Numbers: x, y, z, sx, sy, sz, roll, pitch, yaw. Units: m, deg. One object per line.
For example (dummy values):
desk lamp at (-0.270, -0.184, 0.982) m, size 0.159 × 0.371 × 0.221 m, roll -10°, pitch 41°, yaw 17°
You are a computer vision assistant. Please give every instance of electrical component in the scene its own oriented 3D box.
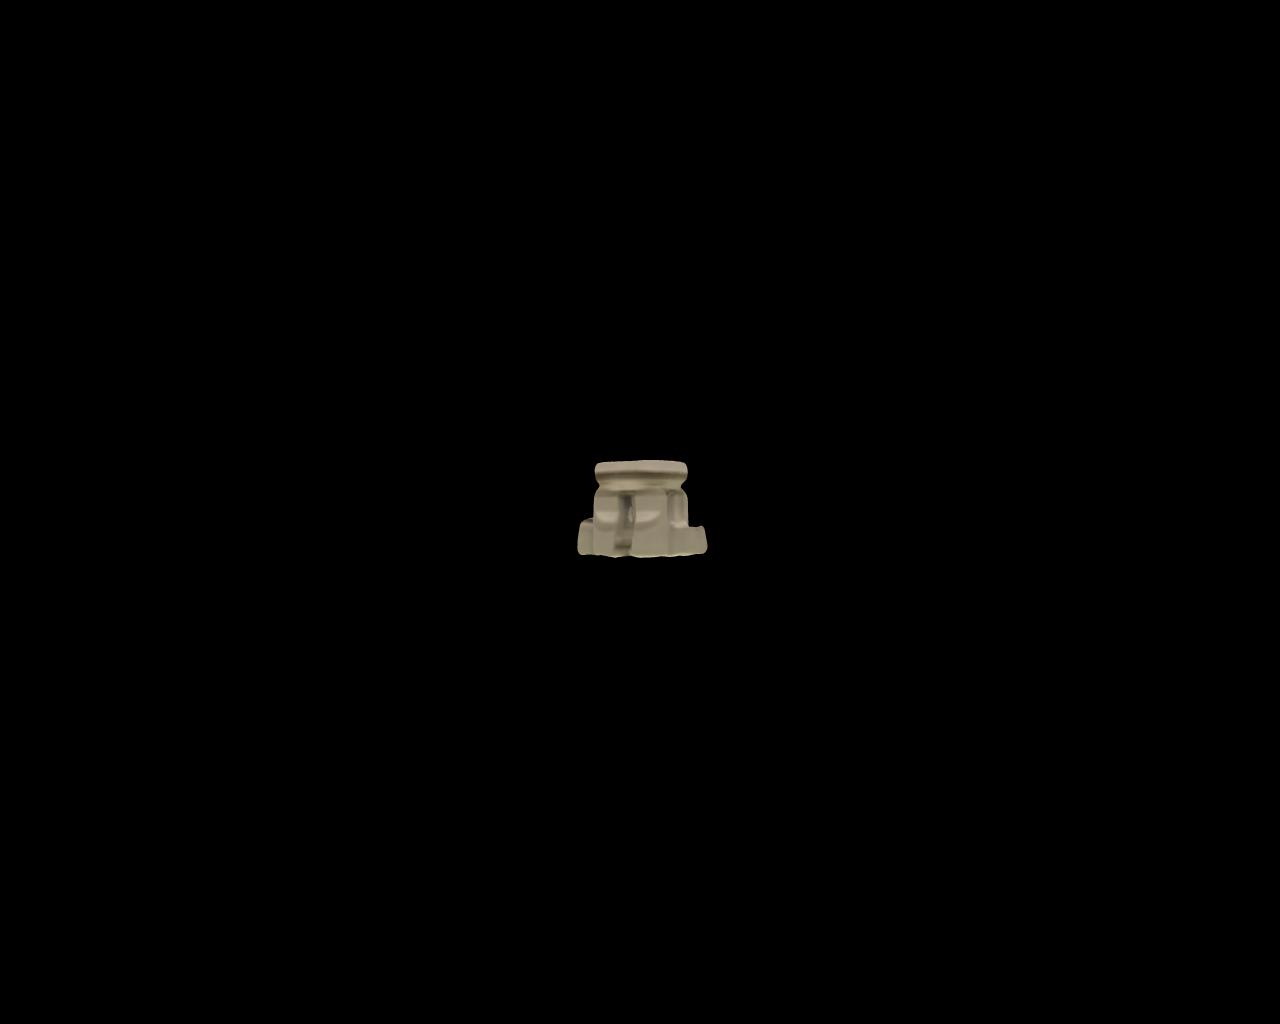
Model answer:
electrical component at (0.001, -0.003, 0.650) m, size 0.078 × 0.057 × 0.058 m, roll 0°, pitch 0°, yaw 25°
